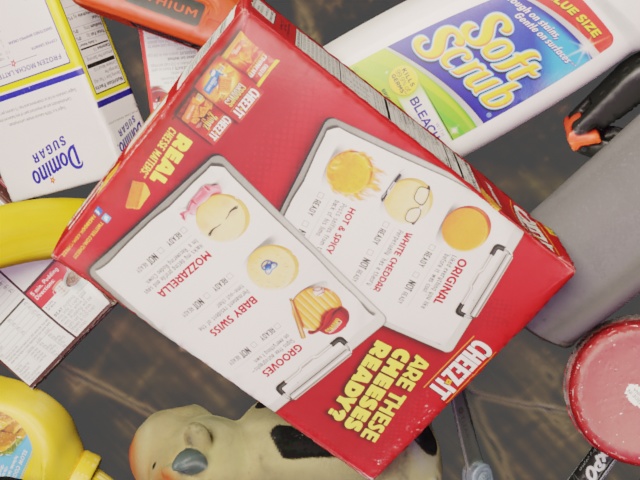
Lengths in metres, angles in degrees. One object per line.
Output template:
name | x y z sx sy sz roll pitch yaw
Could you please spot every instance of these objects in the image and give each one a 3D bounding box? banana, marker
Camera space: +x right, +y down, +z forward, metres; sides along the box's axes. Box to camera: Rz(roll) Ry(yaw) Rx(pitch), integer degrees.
banana | -0.150 0.006 0.648 0.197 0.069 0.037 8 150 -27
marker | 0.185 0.139 0.694 0.020 0.020 0.121 29 108 -3

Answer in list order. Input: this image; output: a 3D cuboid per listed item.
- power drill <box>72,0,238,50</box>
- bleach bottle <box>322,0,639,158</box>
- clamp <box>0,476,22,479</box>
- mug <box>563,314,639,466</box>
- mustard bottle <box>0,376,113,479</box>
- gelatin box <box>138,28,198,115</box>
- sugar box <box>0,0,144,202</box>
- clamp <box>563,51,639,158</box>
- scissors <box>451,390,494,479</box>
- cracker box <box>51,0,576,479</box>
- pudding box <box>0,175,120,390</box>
power drill | -0.069 -0.204 0.577 0.184 0.057 0.188 20 95 -2
bleach bottle | 0.101 -0.117 0.603 0.251 0.068 0.102 -30 102 12
clamp | -0.117 0.208 0.721 0.209 0.036 0.165 0 136 -12
mug | 0.193 0.078 0.630 0.093 0.081 0.117 16 89 16
mustard bottle | -0.223 0.132 0.717 0.191 0.058 0.096 26 115 -2
gelatin box | -0.067 -0.104 0.642 0.073 0.030 0.089 -4 106 6
sugar box | -0.172 -0.117 0.632 0.093 0.048 0.176 -10 109 29
clamp | 0.231 -0.072 0.613 0.172 0.039 0.120 -19 107 20
scissors | 0.119 0.162 0.703 0.096 0.016 0.202 3 84 -34
cracker box | -0.004 0.001 0.563 0.213 0.072 0.164 37 108 -13
pudding box | -0.196 0.027 0.693 0.113 0.039 0.090 44 105 -6
